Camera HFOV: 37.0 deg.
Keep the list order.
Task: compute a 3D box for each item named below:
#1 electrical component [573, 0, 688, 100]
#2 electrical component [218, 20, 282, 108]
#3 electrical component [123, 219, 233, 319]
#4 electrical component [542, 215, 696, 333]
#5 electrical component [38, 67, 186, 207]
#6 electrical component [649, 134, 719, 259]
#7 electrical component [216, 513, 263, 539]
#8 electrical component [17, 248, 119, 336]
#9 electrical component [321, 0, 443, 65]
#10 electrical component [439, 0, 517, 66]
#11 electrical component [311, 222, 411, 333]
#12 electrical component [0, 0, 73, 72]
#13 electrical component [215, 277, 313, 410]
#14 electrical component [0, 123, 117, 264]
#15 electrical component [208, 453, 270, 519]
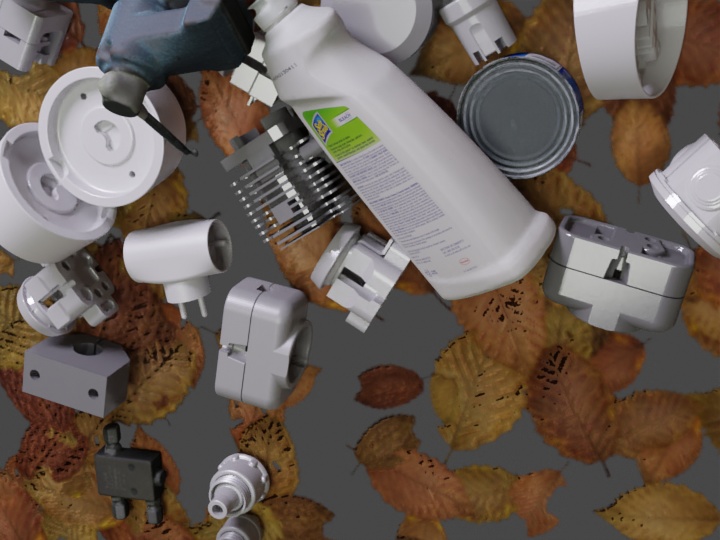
[{"bbox_3d":[0.174,-0.158,0.688,0.064,0.099,0.099,-4,106,26],"label":"electrical component"},{"bbox_3d":[-0.076,-0.157,0.800,0.055,0.048,0.066,29,114,0],"label":"electrical component"},{"bbox_3d":[-0.143,0.002,0.874,0.077,0.043,0.079,-7,105,20],"label":"electrical component"},{"bbox_3d":[0.181,0.006,0.760,0.095,0.054,0.059,17,112,13],"label":"electrical component"},{"bbox_3d":[-0.189,-0.109,0.844,0.108,0.060,0.108,6,109,17],"label":"electrical component"},{"bbox_3d":[0.235,-0.047,0.712,0.080,0.080,0.051,45,110,1],"label":"electrical component"},{"bbox_3d":[-0.109,0.236,0.927,0.035,0.061,0.035,6,109,17],"label":"electrical component"},{"bbox_3d":[-0.251,0.020,0.909,0.057,0.058,0.078,-35,94,22],"label":"electrical component"},{"bbox_3d":[0.017,-0.185,0.756,0.080,0.051,0.080,6,109,17],"label":"electrical component"},{"bbox_3d":[0.083,-0.171,0.746,0.040,0.040,0.046,-27,103,24],"label":"electrical component"},{"bbox_3d":[0.000,0.000,0.818,0.057,0.058,0.078,33,114,3],"label":"electrical component"},{"bbox_3d":[-0.280,-0.206,0.850,0.089,0.050,0.055,32,115,7],"label":"electrical component"},{"bbox_3d":[-0.075,0.060,0.864,0.059,0.054,0.095,14,111,14],"label":"electrical component"},{"bbox_3d":[-0.257,-0.056,0.862,0.060,0.108,0.108,-33,94,31],"label":"electrical component"},{"bbox_3d":[-0.108,0.188,0.911,0.048,0.062,0.048,6,109,17],"label":"electrical component"}]
